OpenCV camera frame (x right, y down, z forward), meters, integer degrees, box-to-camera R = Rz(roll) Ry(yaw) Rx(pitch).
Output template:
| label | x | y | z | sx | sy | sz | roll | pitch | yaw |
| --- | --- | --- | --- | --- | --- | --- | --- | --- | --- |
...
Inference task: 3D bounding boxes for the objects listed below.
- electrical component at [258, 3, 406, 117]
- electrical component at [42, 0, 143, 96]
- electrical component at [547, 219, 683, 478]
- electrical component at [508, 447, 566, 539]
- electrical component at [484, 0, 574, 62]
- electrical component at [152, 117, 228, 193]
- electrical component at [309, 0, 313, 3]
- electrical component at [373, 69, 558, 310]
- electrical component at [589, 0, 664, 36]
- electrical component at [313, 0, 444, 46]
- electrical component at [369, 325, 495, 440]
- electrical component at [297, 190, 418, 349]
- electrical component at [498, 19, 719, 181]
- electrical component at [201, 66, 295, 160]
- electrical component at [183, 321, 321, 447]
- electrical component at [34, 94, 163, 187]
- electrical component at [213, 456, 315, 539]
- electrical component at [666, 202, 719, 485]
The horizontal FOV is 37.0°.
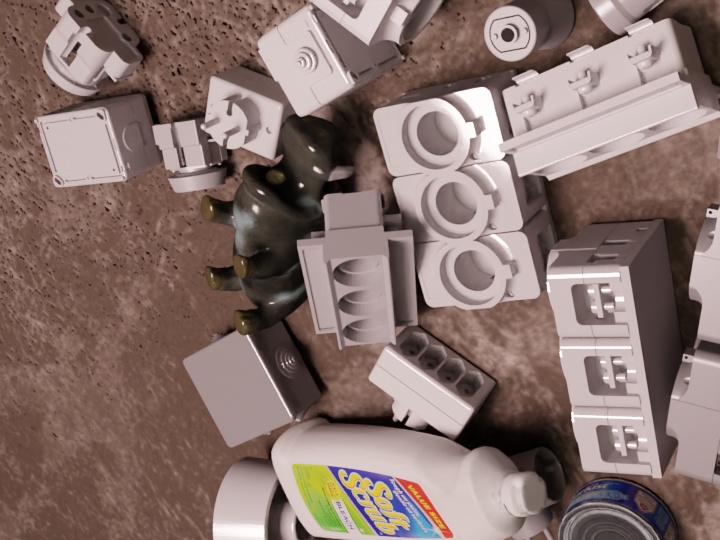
| label | x | y | z | sx | sy | sz | roll | pitch | yaw |
| --- | --- | --- | --- | --- | --- | --- | --- | --- | --- |
| electrical component | -0.025 | -0.149 | 0.747 | 0.061 | 0.096 | 0.061 | -25 | 98 | 36 |
| electrical component | -0.221 | -0.179 | 0.874 | 0.078 | 0.058 | 0.057 | 49 | 124 | 2 |
| electrical component | 0.174 | 0.052 | 0.728 | 0.062 | 0.089 | 0.150 | -2 | 111 | 31 |
| electrical component | 0.126 | 0.185 | 0.847 | 0.077 | 0.044 | 0.079 | -25 | 98 | 36 |
| electrical component | 0.106 | -0.156 | 0.687 | 0.044 | 0.065 | 0.044 | 13 | 118 | 25 |
| electrical component | -0.134 | -0.094 | 0.870 | 0.066 | 0.048 | 0.055 | -3 | 103 | 31 |
| electrical component | -0.033 | -0.222 | 0.748 | 0.077 | 0.043 | 0.079 | 50 | 150 | 20 |
| electrical component | 0.076 | -0.054 | 0.754 | 0.089 | 0.062 | 0.150 | -6 | 109 | 32 |
| electrical component | 0.168 | -0.173 | 0.659 | 0.046 | 0.040 | 0.040 | -35 | 92 | 32 |
| electrical component | 0.021 | -0.186 | 0.707 | 0.056 | 0.089 | 0.050 | 39 | 126 | 9 |
| electrical component | 0.049 | 0.100 | 0.851 | 0.083 | 0.047 | 0.075 | 35 | 126 | 12 |
| electrical component | 0.000 | 0.000 | 0.786 | 0.079 | 0.063 | 0.121 | -5 | 147 | 2 |
| electrical component | 0.155 | -0.107 | 0.681 | 0.121 | 0.079 | 0.063 | -20 | 79 | 35 |
| electrical component | -0.090 | -0.115 | 0.814 | 0.066 | 0.077 | 0.047 | 24 | 122 | 19 |
| electrical component | -0.091 | 0.094 | 0.925 | 0.100 | 0.048 | 0.099 | -28 | 91 | 39 |
| electrical component | -0.221 | -0.109 | 0.903 | 0.096 | 0.061 | 0.061 | -2 | 111 | 31 |
| electrical component | -0.075 | 0.220 | 0.945 | 0.060 | 0.108 | 0.108 | -2 | 111 | 25 |
| electrical component | 0.242 | 0.031 | 0.670 | 0.060 | 0.105 | 0.186 | 14 | 118 | 25 |
